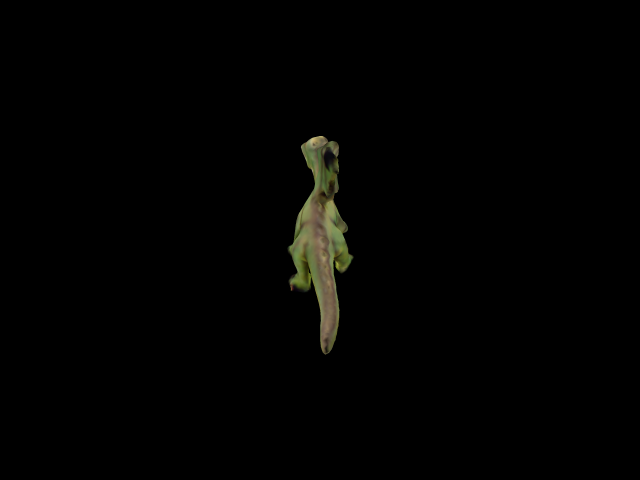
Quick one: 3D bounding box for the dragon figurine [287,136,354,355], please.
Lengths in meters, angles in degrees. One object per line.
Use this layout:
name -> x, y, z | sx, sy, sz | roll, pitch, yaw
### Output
dragon figurine -> 0.003, -0.043, 0.850 | 0.122, 0.237, 0.420 | -3, 35, -5
